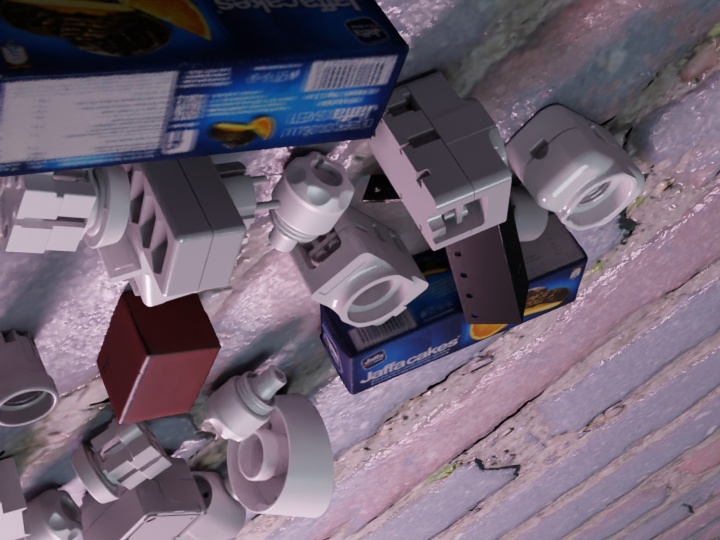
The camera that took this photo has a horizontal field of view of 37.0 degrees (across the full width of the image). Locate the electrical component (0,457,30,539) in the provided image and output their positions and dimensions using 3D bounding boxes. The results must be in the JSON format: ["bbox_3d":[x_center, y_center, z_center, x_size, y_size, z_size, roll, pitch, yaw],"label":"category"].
[{"bbox_3d":[-0.271,0.168,0.760,0.064,0.042,0.081,-12,145,-21],"label":"electrical component"}]

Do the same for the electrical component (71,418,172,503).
[{"bbox_3d":[-0.177,0.139,0.792,0.055,0.048,0.066,-35,151,-7],"label":"electrical component"}]

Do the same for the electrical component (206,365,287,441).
[{"bbox_3d":[-0.083,0.097,0.811,0.062,0.043,0.043,-41,148,16],"label":"electrical component"}]

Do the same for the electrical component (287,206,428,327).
[{"bbox_3d":[0.000,0.000,0.723,0.050,0.055,0.089,-39,149,16],"label":"electrical component"}]

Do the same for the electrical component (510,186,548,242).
[{"bbox_3d":[0.098,-0.039,0.763,0.078,0.040,0.040,-3,141,-37],"label":"electrical component"}]

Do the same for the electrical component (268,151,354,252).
[{"bbox_3d":[-0.035,-0.037,0.650,0.043,0.043,0.062,-1,141,-40],"label":"electrical component"}]

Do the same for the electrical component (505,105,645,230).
[{"bbox_3d":[0.153,-0.068,0.749,0.054,0.059,0.095,-45,147,25],"label":"electrical component"}]

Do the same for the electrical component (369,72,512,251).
[{"bbox_3d":[0.049,-0.066,0.631,0.056,0.089,0.050,-23,149,-12],"label":"electrical component"}]

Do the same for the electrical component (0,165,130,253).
[{"bbox_3d":[-0.151,-0.036,0.551,0.055,0.048,0.066,3,137,-32],"label":"electrical component"}]

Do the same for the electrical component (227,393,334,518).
[{"bbox_3d":[-0.060,0.147,0.854,0.064,0.099,0.099,8,134,-38],"label":"electrical component"}]

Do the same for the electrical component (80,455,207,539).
[{"bbox_3d":[-0.180,0.194,0.856,0.096,0.061,0.062,-45,147,25],"label":"electrical component"}]

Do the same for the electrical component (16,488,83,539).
[{"bbox_3d":[-0.247,0.198,0.822,0.062,0.043,0.043,-32,150,7],"label":"electrical component"}]

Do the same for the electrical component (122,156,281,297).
[{"bbox_3d":[-0.080,-0.037,0.571,0.076,0.083,0.047,-11,145,-29],"label":"electrical component"}]

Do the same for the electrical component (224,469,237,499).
[{"bbox_3d":[-0.090,0.174,0.926,0.046,0.040,0.040,-38,149,25],"label":"electrical component"}]

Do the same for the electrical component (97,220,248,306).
[{"bbox_3d":[-0.111,-0.014,0.621,0.081,0.042,0.063,-17,150,-20],"label":"electrical component"}]

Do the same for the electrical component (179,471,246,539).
[{"bbox_3d":[-0.148,0.213,0.929,0.079,0.044,0.077,-30,150,1],"label":"electrical component"}]

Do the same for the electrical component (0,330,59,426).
[{"bbox_3d":[-0.208,0.065,0.651,0.040,0.046,0.040,-22,149,-14],"label":"electrical component"}]
